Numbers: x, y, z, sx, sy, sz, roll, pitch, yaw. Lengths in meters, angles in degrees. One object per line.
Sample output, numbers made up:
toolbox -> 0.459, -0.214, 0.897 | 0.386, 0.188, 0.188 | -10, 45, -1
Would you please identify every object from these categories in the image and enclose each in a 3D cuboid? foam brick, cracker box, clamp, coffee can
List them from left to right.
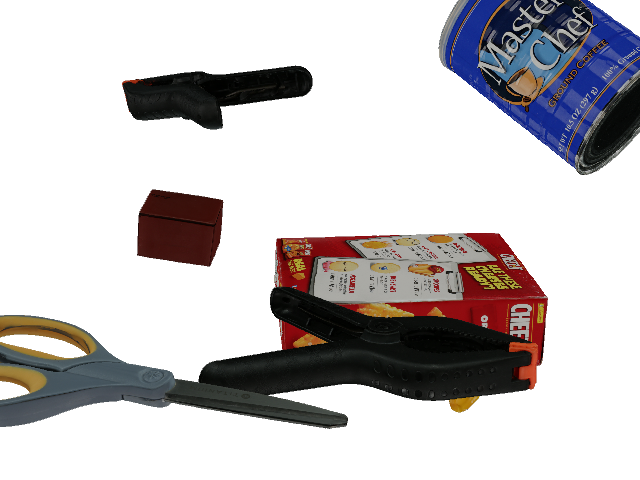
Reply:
foam brick -> -0.141, -0.013, 1.079 | 0.078, 0.051, 0.053 | 9, 31, 3
clamp -> -0.093, -0.121, 0.877 | 0.120, 0.039, 0.172 | -17, 22, -39
clamp -> 0.038, 0.070, 0.718 | 0.210, 0.036, 0.164 | 2, 18, 7
cracker box -> 0.070, 0.053, 0.929 | 0.213, 0.072, 0.164 | -1, 20, -5
coffee can -> 0.172, -0.131, 0.788 | 0.140, 0.103, 0.102 | 44, 21, 24

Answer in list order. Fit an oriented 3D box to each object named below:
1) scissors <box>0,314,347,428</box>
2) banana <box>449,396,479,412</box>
scissors -> -0.097, 0.076, 0.507 | 0.202, 0.016, 0.096 | 15, 28, 26
banana -> 0.145, 0.104, 1.117 | 0.069, 0.037, 0.198 | -25, 33, 5
